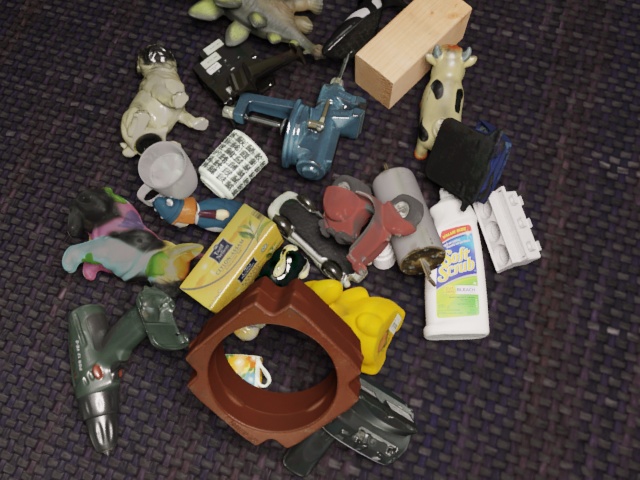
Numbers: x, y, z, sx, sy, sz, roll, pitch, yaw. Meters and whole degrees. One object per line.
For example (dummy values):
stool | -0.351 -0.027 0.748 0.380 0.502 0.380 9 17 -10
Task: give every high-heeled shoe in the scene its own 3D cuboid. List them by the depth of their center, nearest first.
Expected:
high-heeled shoe | 0.060 -0.418 0.982 0.249 0.086 0.145 -35 63 -27

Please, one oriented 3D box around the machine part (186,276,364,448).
machine part | -0.058 0.164 0.726 0.201 0.087 0.201 -40 106 19

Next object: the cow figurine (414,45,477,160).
cow figurine | 0.211 -0.246 0.922 0.086 0.127 0.195 9 77 3

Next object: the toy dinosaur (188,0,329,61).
toy dinosaur | -0.158 -0.473 0.986 0.471 0.105 0.198 45 55 13

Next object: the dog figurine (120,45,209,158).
dog figurine | -0.316 -0.255 0.984 0.172 0.121 0.191 -30 60 -9

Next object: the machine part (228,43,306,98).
machine part | -0.094 -0.293 0.923 0.139 0.039 0.084 -24 37 5

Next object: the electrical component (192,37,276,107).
electrical component | -0.166 -0.313 1.002 0.115 0.058 0.134 -36 74 -9

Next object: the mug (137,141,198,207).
mug | -0.257 -0.099 0.918 0.081 0.107 0.109 33 82 13

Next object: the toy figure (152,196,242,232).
toy figure | -0.200 -0.045 0.893 0.154 0.064 0.058 2 66 -27

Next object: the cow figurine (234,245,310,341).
cow figurine | -0.082 0.085 0.856 0.068 0.098 0.167 32 77 5

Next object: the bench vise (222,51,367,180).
bench vise | -0.045 -0.215 0.936 0.241 0.128 0.223 14 72 3

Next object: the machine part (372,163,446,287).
machine part | 0.140 -0.033 0.862 0.079 0.079 0.243 -12 54 0

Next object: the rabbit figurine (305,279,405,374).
rabbit figurine | 0.024 0.118 0.826 0.173 0.162 0.122 26 88 29

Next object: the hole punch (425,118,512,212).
hole punch | 0.247 -0.127 0.856 0.092 0.142 0.116 -5 36 -38

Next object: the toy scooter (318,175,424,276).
toy scooter | 0.060 -0.021 0.821 0.184 0.075 0.135 24 84 43

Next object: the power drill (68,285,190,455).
power drill | -0.300 0.183 0.828 0.207 0.086 0.232 -37 65 25

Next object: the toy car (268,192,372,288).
toy car | -0.002 -0.003 0.900 0.202 0.056 0.073 42 73 13

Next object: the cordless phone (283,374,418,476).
cordless phone | 0.043 0.299 0.800 0.146 0.089 0.184 34 100 -12

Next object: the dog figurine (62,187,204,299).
dog figurine | -0.294 0.003 0.893 0.219 0.108 0.191 -1 70 -1

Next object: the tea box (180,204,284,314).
tea box | -0.139 0.037 0.874 0.068 0.098 0.169 34 80 13
